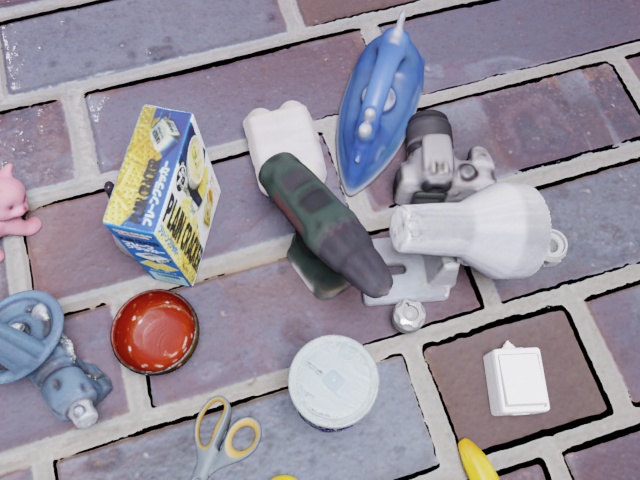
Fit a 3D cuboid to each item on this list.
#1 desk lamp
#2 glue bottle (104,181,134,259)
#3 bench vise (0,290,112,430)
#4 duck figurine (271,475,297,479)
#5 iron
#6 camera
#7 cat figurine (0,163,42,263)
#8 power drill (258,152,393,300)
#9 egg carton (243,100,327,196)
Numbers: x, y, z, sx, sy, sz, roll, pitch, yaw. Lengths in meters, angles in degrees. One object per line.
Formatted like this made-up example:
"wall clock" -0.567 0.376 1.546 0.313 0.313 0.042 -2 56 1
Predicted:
"desk lamp" 0.159 0.010 0.729 0.203 0.213 0.118 -6 69 -3
"glue bottle" -0.254 -0.034 0.761 0.037 0.173 0.078 21 71 7
"bench vise" -0.336 0.126 0.675 0.207 0.220 0.121 26 71 9
"duck figurine" -0.039 0.333 0.673 0.077 0.086 0.104 -12 70 -5
"iron" 0.085 -0.203 0.846 0.118 0.141 0.258 16 70 5
"camera" 0.180 -0.124 0.840 0.143 0.101 0.137 1 69 0
"cat figurine" -0.450 -0.039 0.790 0.067 0.118 0.128 40 74 13
"power drill" 0.007 0.003 0.732 0.076 0.208 0.229 -35 74 -13
"egg carton" -0.051 -0.136 0.858 0.107 0.069 0.150 -15 70 -6
